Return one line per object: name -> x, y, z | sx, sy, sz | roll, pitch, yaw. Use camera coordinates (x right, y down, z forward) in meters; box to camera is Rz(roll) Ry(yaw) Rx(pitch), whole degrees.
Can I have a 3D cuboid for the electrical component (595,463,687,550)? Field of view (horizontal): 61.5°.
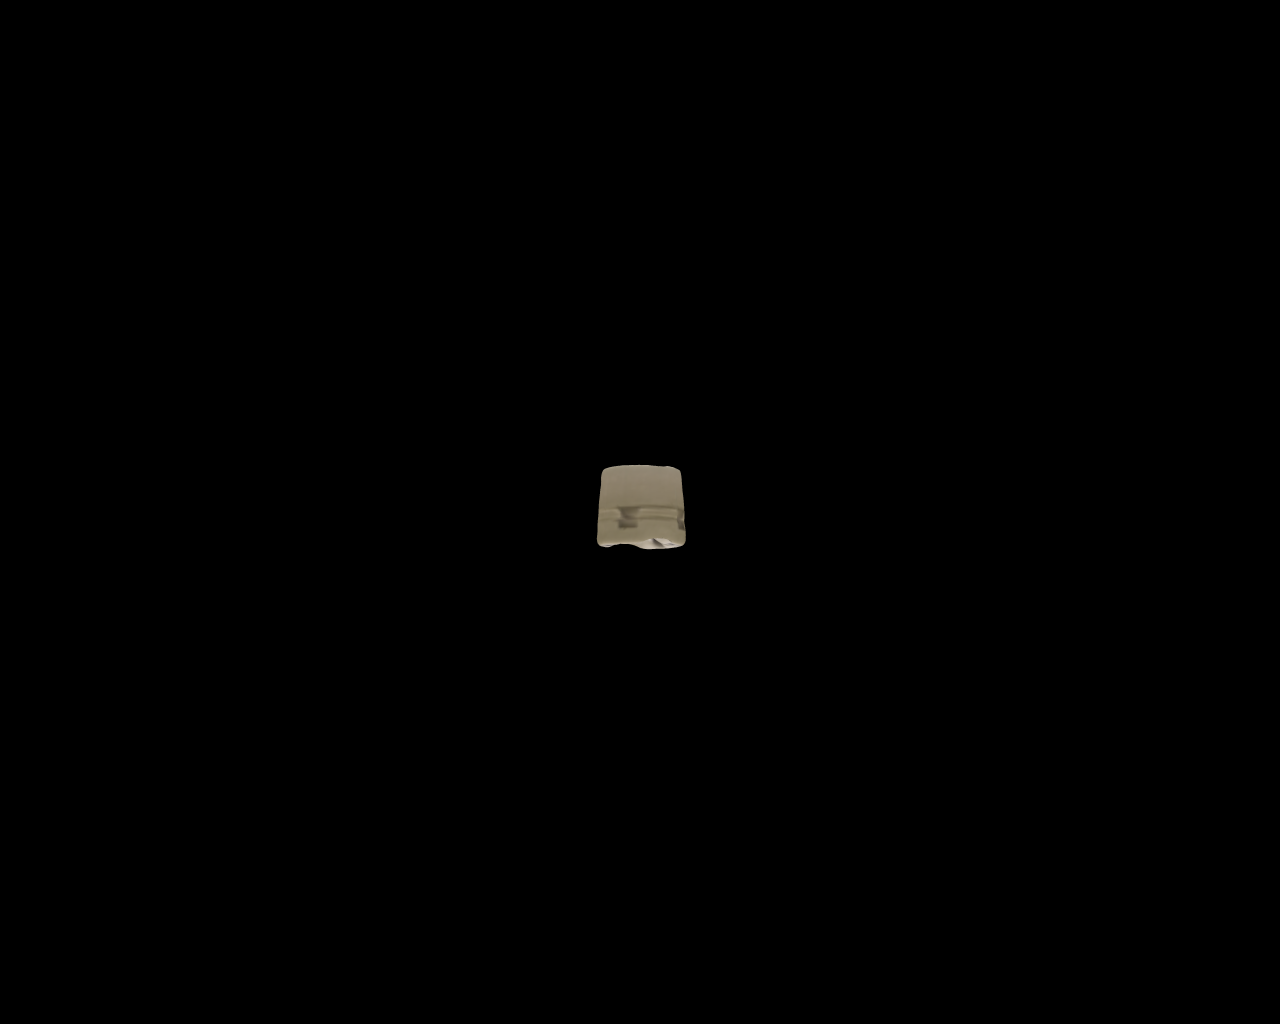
electrical component -> 0.001, -0.003, 0.650 | 0.055, 0.047, 0.055 | 0, -7, 0
